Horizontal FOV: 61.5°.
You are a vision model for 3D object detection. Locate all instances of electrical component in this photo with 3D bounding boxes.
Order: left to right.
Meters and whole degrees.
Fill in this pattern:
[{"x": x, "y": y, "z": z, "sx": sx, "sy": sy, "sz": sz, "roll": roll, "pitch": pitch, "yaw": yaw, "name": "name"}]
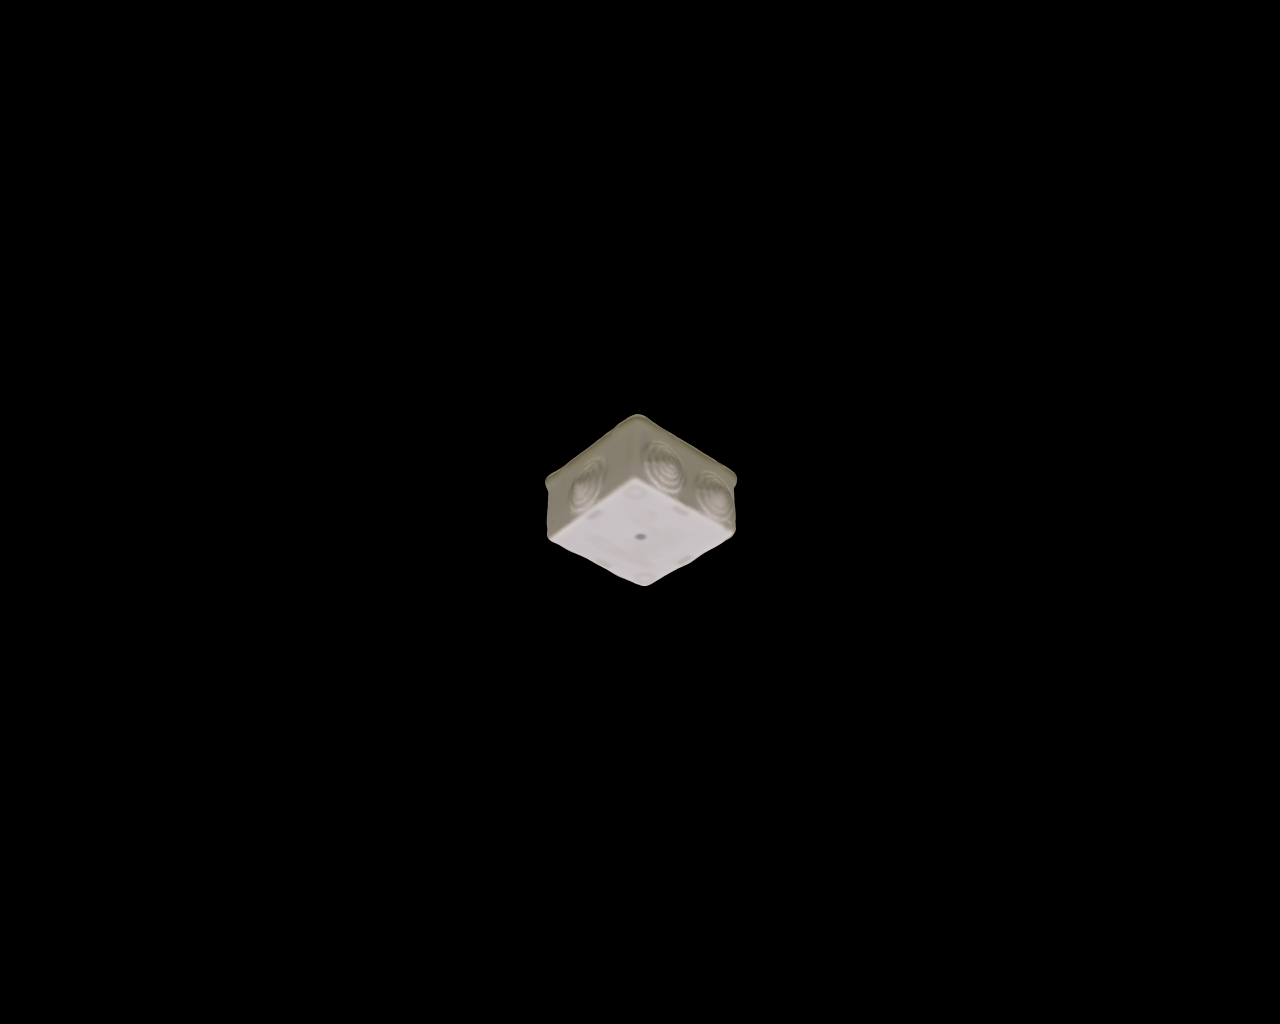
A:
[{"x": 0.001, "y": -0.003, "z": 0.650, "sx": 0.099, "sy": 0.048, "sz": 0.099, "roll": 29, "pitch": -46, "yaw": -33, "name": "electrical component"}]
